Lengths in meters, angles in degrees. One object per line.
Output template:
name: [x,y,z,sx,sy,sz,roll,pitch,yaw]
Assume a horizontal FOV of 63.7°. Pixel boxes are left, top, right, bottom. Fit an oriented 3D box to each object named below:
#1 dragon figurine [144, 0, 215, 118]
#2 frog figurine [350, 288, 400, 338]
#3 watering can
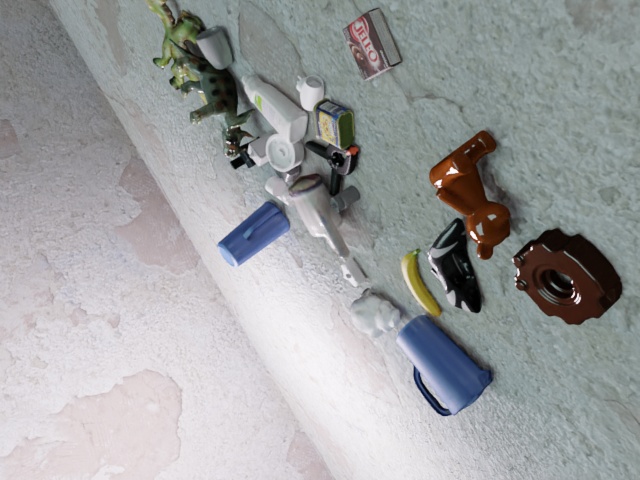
dragon figurine: [-0.420,-0.603,1.640,0.409,0.124,0.239,49,147,-3]
frog figurine: [0.164,0.228,1.508,0.161,0.123,0.135,-144,50,-60]
watering can: [0.004,-0.071,1.407,0.222,0.104,0.350,62,177,-13]
